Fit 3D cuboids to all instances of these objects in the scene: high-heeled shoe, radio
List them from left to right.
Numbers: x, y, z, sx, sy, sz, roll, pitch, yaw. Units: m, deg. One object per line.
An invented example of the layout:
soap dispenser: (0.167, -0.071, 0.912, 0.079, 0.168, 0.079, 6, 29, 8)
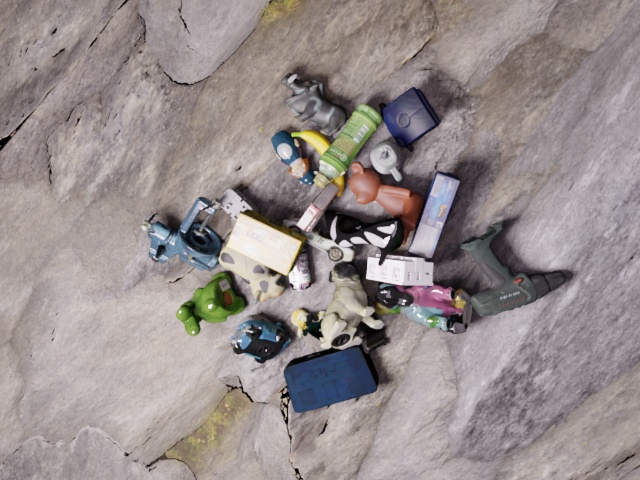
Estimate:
radio: (0.026, 0.353, 1.398, 0.230, 0.073, 0.131, -19, 92, 10)
high-heeled shoe: (0.097, -0.044, 1.270, 0.249, 0.086, 0.145, 41, 136, 32)

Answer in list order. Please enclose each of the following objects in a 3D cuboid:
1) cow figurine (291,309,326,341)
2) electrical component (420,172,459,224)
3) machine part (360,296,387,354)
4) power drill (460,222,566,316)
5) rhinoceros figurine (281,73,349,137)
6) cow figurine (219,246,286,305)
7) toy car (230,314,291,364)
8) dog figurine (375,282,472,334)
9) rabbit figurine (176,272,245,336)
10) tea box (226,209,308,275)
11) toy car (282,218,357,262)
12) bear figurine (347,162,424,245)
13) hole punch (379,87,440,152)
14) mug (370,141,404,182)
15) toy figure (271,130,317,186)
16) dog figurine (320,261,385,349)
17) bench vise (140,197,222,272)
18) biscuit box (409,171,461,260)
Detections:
cow figurine: (0.000, 0.227, 1.374, 0.167, 0.098, 0.068, 12, 105, 8)
electrical component: (0.297, -0.105, 1.304, 0.075, 0.048, 0.119, 20, 100, 7)
machine part: (0.119, 0.213, 1.368, 0.084, 0.039, 0.139, -16, 83, -31)
power drill: (0.446, 0.063, 1.283, 0.232, 0.086, 0.207, -28, 97, -2)
rhinoceros figurine: (-0.019, -0.334, 1.320, 0.190, 0.073, 0.112, 36, 103, 4)
cow figurine: (-0.175, 0.082, 1.394, 0.195, 0.085, 0.127, 35, 96, 2)
toy car: (-0.165, 0.246, 1.398, 0.109, 0.161, 0.103, -48, 43, 18)
dog figurine: (0.242, 0.157, 1.322, 0.219, 0.191, 0.108, 6, 82, 39)
rabbit figurine: (-0.306, 0.187, 1.410, 0.170, 0.159, 0.121, -27, 102, 27)
tea box: (-0.128, 0.004, 1.310, 0.170, 0.068, 0.098, 27, 105, 4)
toy car: (-0.003, -0.004, 1.357, 0.202, 0.073, 0.056, 27, 105, 6)
bear figurine: (0.145, -0.094, 1.288, 0.196, 0.120, 0.132, 24, 63, 2)
hole punch: (0.213, -0.290, 1.278, 0.116, 0.092, 0.142, -33, 94, 16)
mug: (0.163, -0.187, 1.288, 0.081, 0.107, 0.109, -25, 90, 14)
toy figure: (-0.066, -0.201, 1.355, 0.154, 0.058, 0.064, 56, 141, -1)
dog figurine: (0.046, 0.156, 1.321, 0.172, 0.121, 0.191, -26, 47, -7)
bench vise: (-0.336, -0.028, 1.381, 0.223, 0.129, 0.240, 37, 119, -4)
biscuit box: (0.268, -0.059, 1.260, 0.059, 0.063, 0.202, 20, 102, 9)
